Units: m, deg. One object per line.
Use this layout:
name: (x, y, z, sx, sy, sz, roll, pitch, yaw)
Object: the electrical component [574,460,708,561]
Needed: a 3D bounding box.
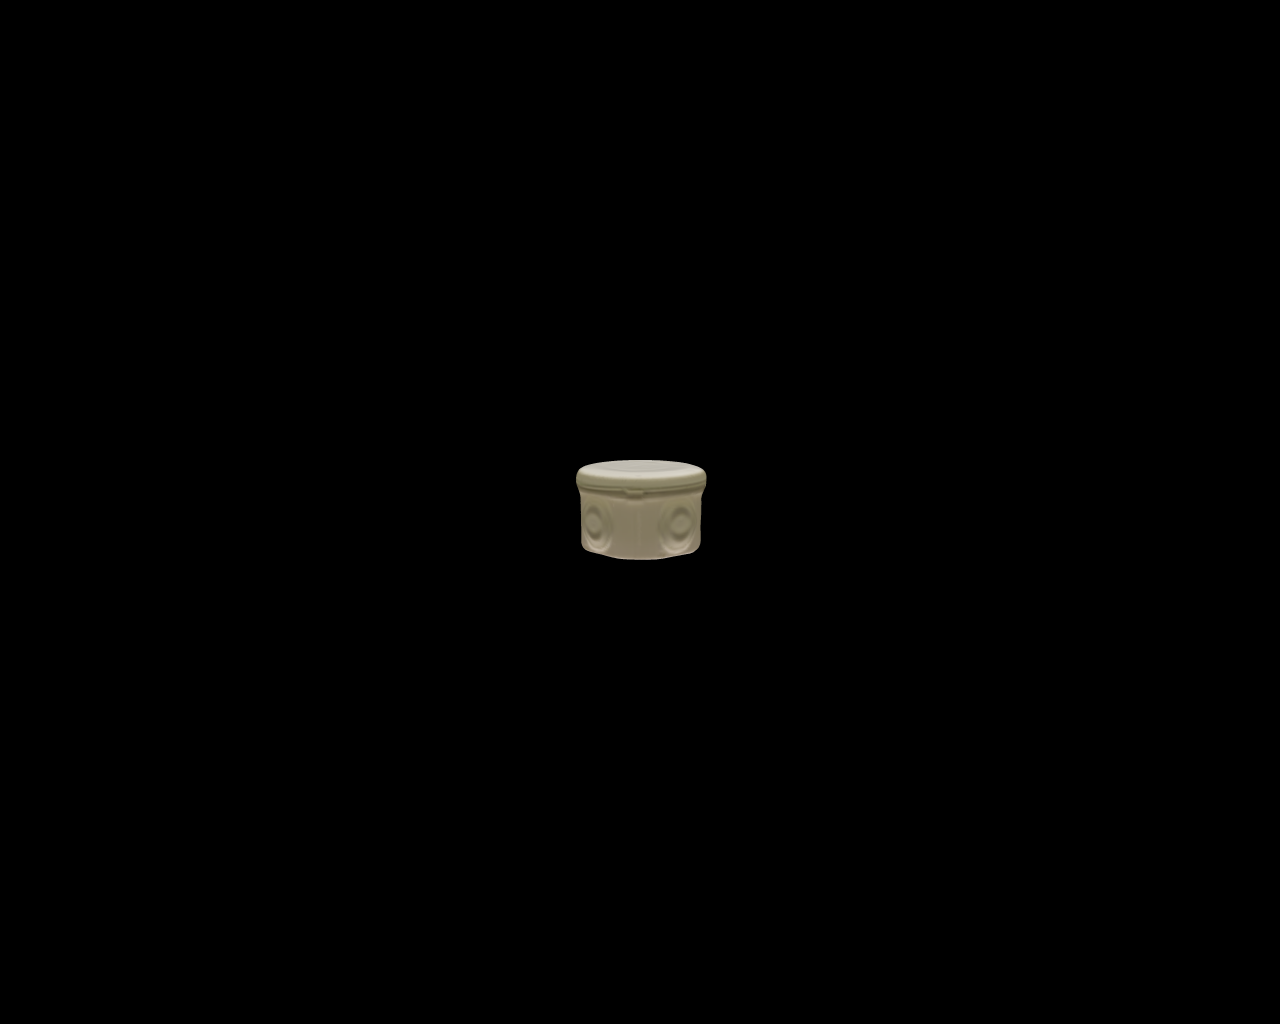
electrical component: (0.001, -0.003, 0.650, 0.080, 0.051, 0.080, 0, 10, 0)
